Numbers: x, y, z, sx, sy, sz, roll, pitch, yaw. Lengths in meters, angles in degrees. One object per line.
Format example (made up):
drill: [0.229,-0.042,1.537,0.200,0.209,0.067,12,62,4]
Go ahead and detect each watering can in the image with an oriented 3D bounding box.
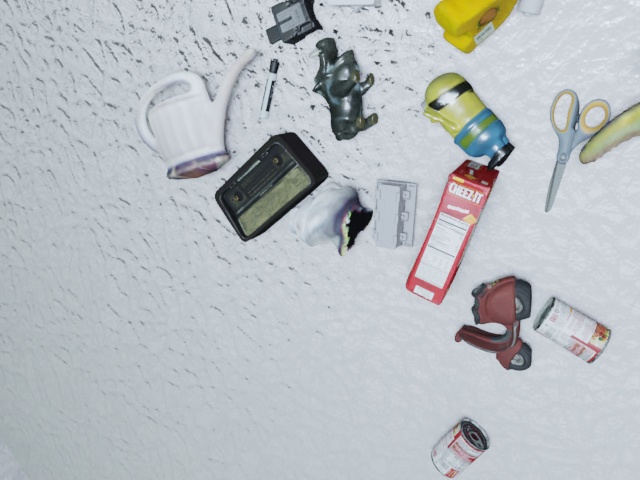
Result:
watering can: [-0.252,-0.252,1.084,0.345,0.105,0.223,-13,98,28]

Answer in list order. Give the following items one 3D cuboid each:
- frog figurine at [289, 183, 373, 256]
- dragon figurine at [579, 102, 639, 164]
frog figurine: [0.003,-0.051,1.008,0.160,0.121,0.138,19,79,30]
dragon figurine: [0.569,-0.204,0.662,0.246,0.123,0.403,44,117,23]
